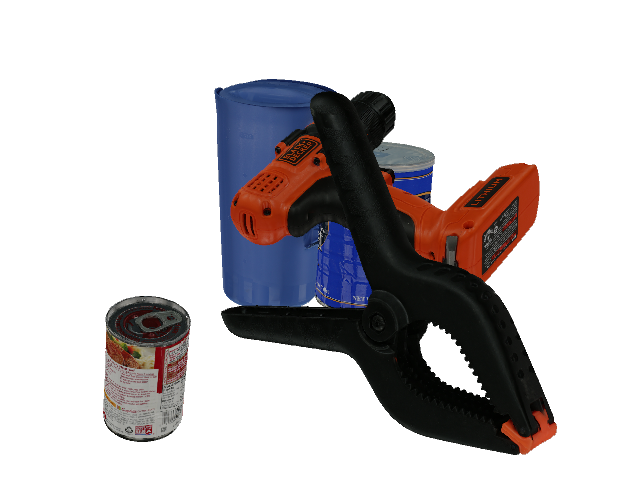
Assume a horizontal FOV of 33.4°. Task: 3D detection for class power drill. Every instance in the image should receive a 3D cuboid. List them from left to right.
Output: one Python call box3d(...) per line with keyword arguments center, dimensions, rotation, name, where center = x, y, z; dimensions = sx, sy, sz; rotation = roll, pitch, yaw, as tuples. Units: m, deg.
box3d(center=(0.056, -0.040, 0.763), dimensions=(0.188, 0.057, 0.184), rotation=(17, 45, 31), name="power drill")

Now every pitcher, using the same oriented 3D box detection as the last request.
box3d(center=(-0.043, -0.048, 1.166), dimensions=(0.145, 0.243, 0.149), rotation=(0, 21, -8), name="pitcher")

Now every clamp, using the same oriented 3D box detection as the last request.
box3d(center=(0.040, 0.029, 0.564), dimensions=(0.210, 0.165, 0.036), rotation=(34, 31, 30), name="clamp")

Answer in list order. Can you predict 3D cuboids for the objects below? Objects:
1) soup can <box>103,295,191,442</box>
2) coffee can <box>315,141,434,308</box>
box3d(center=(-0.144, 0.106, 0.881), dimensions=(0.068, 0.102, 0.068), rotation=(6, 30, -4), name="soup can")
box3d(center=(0.049, -0.012, 0.976), dimensions=(0.103, 0.140, 0.103), rotation=(2, 16, -1), name="coffee can")
